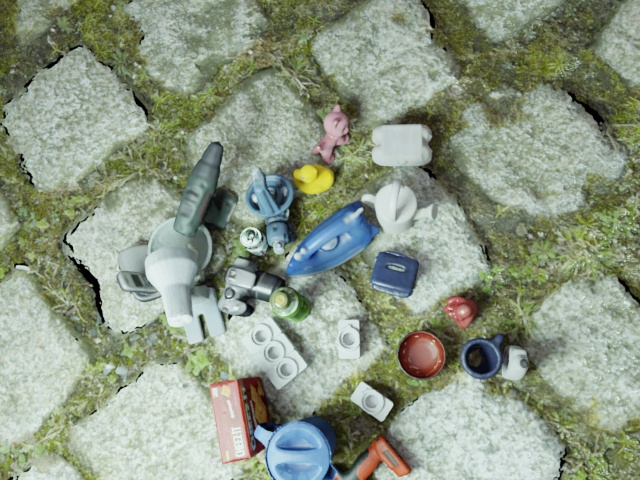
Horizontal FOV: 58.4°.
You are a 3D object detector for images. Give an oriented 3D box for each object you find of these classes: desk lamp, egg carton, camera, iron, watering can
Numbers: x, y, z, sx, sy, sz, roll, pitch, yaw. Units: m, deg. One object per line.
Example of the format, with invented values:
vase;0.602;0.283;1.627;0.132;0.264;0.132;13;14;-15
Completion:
desk lamp;-0.316;0.132;1.349;0.118;0.213;0.203;-20;77;3
egg carton;0.205;-0.236;1.436;0.150;0.069;0.107;-1;78;7
camera;-0.163;0.122;1.390;0.136;0.101;0.143;15;81;10
iron;0.013;0.005;1.373;0.258;0.141;0.118;-35;76;-1
watering can;0.186;-0.083;1.343;0.172;0.194;0.101;-8;77;5

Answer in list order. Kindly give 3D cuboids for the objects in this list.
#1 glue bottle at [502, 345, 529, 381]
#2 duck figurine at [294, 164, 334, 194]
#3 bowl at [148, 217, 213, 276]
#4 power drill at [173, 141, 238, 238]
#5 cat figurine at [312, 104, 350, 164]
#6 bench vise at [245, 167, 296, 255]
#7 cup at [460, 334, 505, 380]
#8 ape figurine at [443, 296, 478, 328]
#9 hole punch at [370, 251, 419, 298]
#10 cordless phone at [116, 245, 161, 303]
glue bottle;0.432;0.269;1.252;0.037;0.173;0.078;4;79;8
duck figurine;-0.018;-0.162;1.439;0.104;0.086;0.077;-1;78;7
bowl;-0.342;0.028;1.445;0.167;0.075;0.167;-1;78;7
power drill;-0.271;-0.108;1.395;0.075;0.208;0.230;22;82;11
cat figurine;0.029;-0.269;1.439;0.067;0.118;0.128;34;84;13
bench vise;-0.107;-0.081;1.364;0.121;0.220;0.207;-30;76;0
cup;0.369;0.259;1.301;0.091;0.095;0.118;42;86;13
ape figurine;0.330;0.164;1.327;0.076;0.092;0.078;-9;77;5
hole punch;0.176;0.077;1.364;0.108;0.091;0.101;14;80;10
cordless phone;-0.447;0.074;1.391;0.094;0.185;0.147;-32;76;0
